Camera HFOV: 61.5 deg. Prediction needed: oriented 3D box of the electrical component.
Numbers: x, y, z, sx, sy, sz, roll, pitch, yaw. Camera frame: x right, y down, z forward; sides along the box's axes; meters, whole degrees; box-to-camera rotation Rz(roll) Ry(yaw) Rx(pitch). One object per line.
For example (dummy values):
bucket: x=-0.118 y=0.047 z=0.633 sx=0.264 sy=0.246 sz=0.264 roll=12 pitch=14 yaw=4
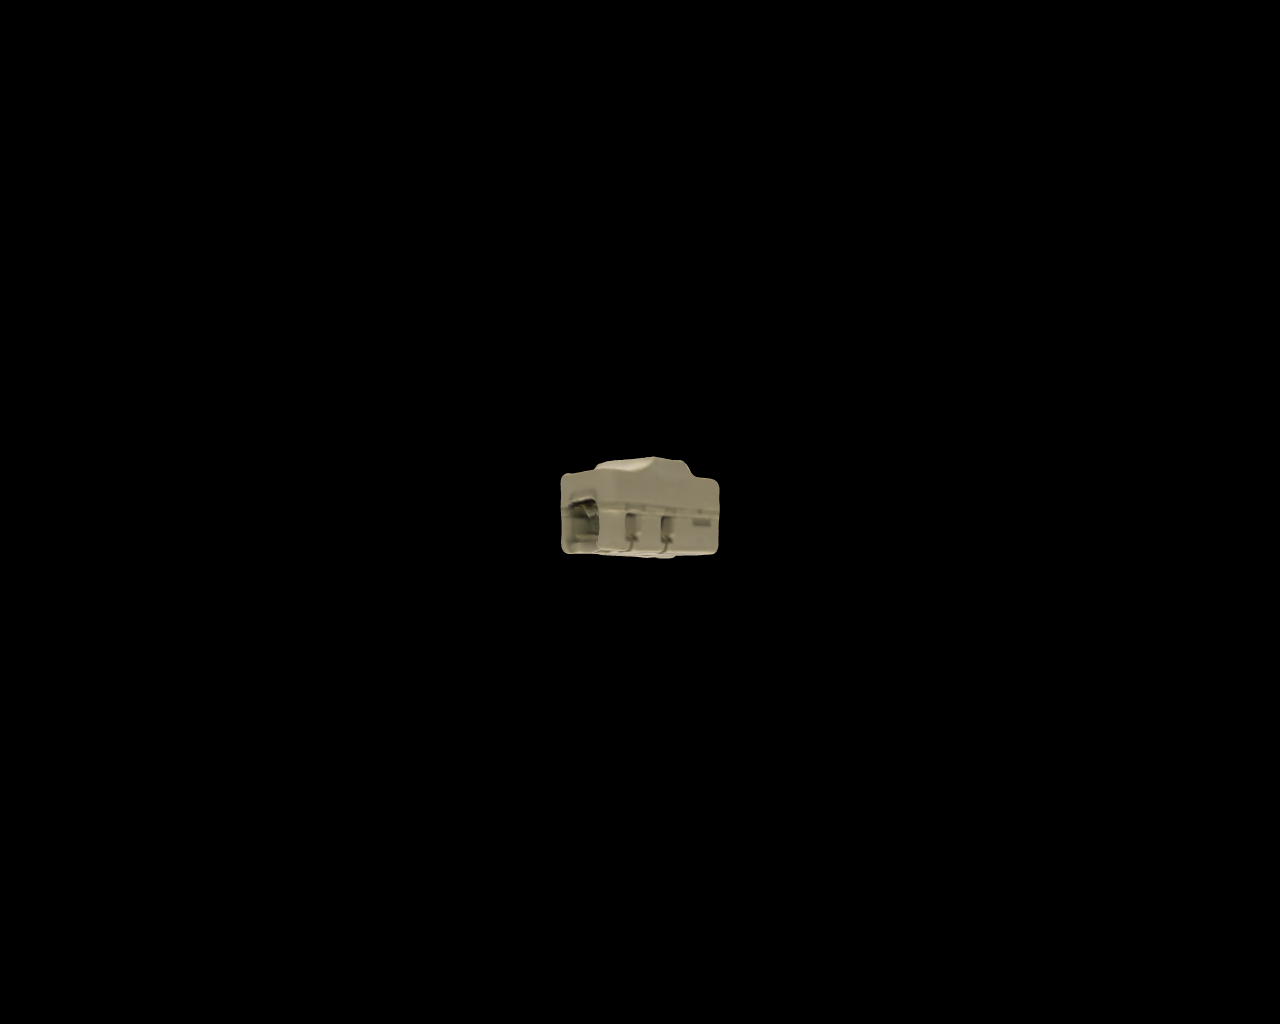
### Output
electrical component: x=0.001 y=-0.003 z=0.650 sx=0.089 sy=0.055 sz=0.050 roll=5 pitch=-8 yaw=-40
